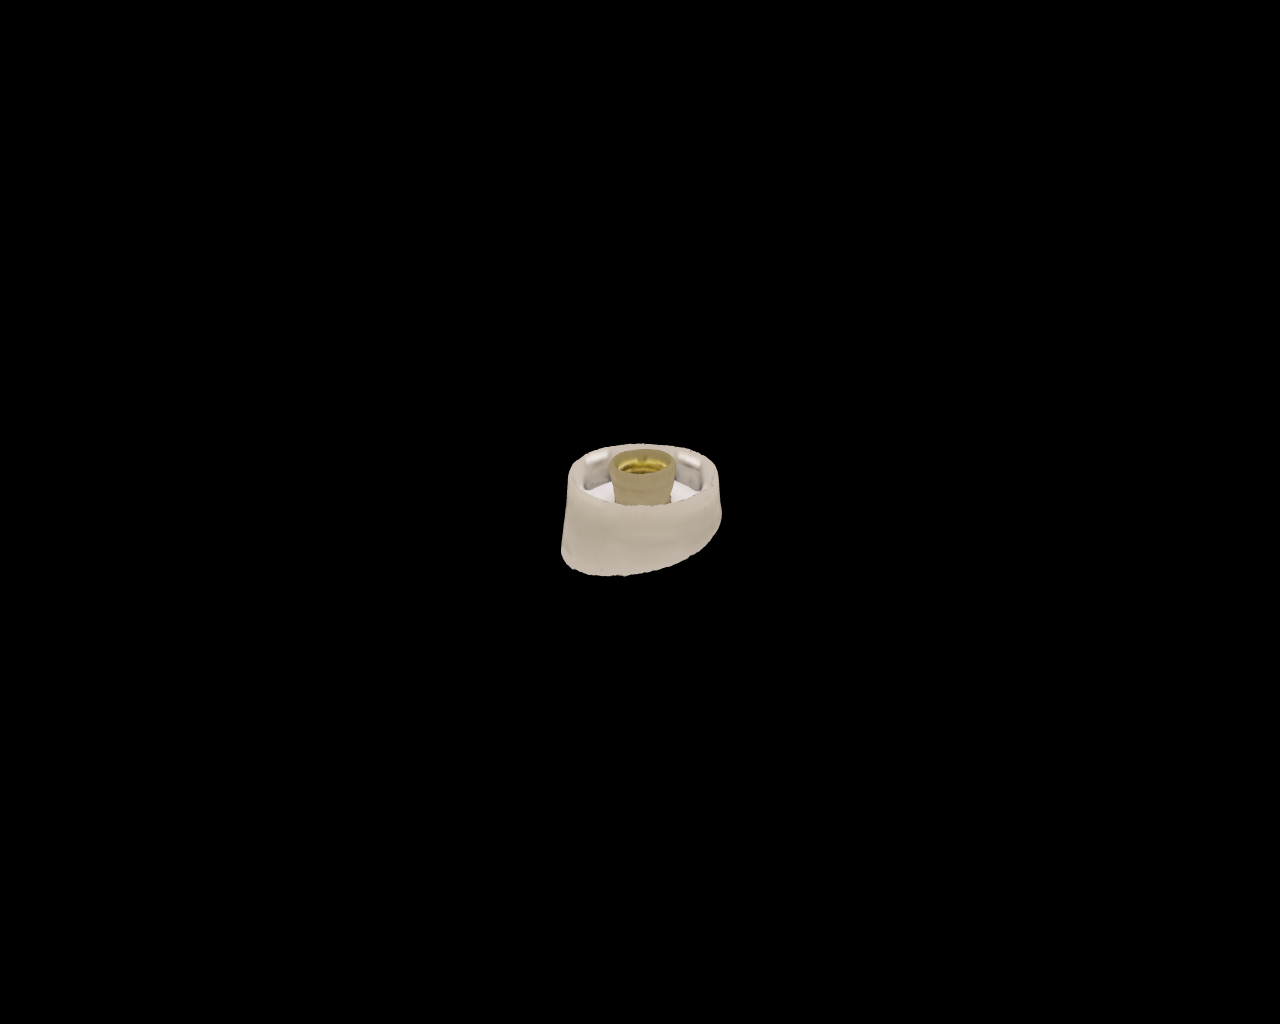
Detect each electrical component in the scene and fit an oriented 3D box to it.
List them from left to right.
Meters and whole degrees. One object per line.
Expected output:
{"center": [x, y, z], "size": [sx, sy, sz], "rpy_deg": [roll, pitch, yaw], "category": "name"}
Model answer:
{"center": [0.001, -0.003, 0.650], "size": [0.099, 0.064, 0.099], "rpy_deg": [0, 27, 0], "category": "electrical component"}
